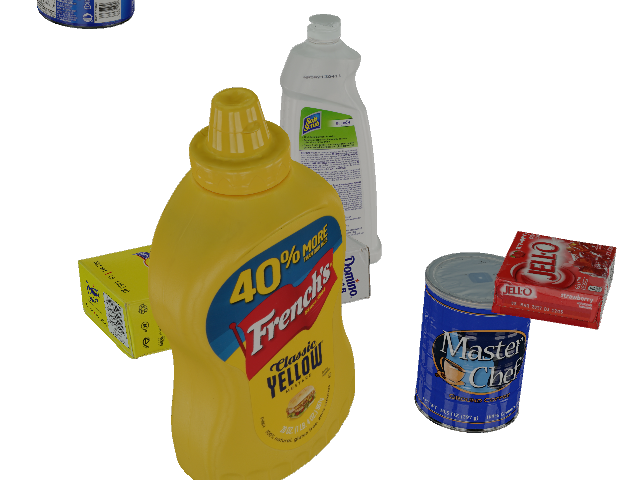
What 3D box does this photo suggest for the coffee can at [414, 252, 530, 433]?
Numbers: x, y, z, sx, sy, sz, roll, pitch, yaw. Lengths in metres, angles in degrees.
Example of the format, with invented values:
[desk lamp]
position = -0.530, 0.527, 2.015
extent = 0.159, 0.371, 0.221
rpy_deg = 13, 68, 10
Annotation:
[coffee can]
position = 0.145, 0.096, 1.014
extent = 0.103, 0.140, 0.103
rpy_deg = 2, 25, -1

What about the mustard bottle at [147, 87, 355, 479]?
[mustard bottle]
position = -0.029, 0.021, 0.470
extent = 0.096, 0.192, 0.058
rpy_deg = -31, 44, -31

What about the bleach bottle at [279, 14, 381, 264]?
[bleach bottle]
position = 0.011, -0.094, 1.038
extent = 0.102, 0.251, 0.068
rpy_deg = -6, 30, -11

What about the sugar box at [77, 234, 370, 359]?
[sugar box]
position = -0.064, 0.025, 0.721
extent = 0.176, 0.048, 0.093
rpy_deg = -16, 25, -27

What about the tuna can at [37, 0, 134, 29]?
[tuna can]
position = -0.205, -0.216, 0.934
extent = 0.086, 0.034, 0.086
rpy_deg = 5, 33, -4

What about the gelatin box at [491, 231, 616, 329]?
[gelatin box]
position = 0.165, 0.026, 0.751
extent = 0.073, 0.030, 0.089
rpy_deg = 10, 25, 18
